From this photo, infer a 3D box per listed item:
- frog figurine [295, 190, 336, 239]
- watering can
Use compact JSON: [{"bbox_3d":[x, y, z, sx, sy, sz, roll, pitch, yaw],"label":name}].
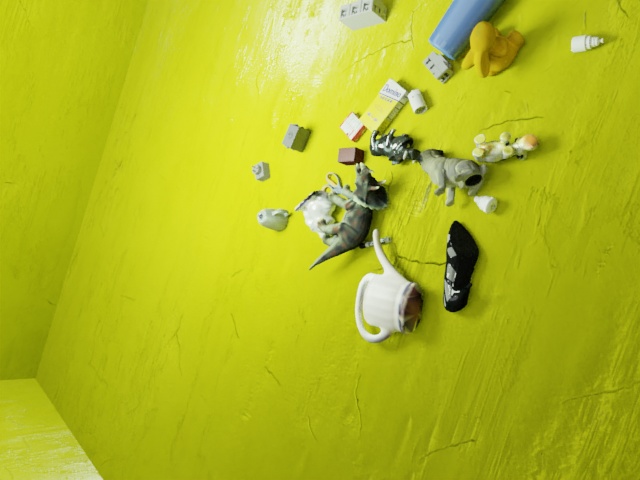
[{"bbox_3d":[0.006,-0.092,1.821,0.136,0.124,0.159,-40,93,18],"label":"frog figurine"},{"bbox_3d":[0.209,0.146,1.563,0.225,0.103,0.349,7,86,41],"label":"watering can"}]
